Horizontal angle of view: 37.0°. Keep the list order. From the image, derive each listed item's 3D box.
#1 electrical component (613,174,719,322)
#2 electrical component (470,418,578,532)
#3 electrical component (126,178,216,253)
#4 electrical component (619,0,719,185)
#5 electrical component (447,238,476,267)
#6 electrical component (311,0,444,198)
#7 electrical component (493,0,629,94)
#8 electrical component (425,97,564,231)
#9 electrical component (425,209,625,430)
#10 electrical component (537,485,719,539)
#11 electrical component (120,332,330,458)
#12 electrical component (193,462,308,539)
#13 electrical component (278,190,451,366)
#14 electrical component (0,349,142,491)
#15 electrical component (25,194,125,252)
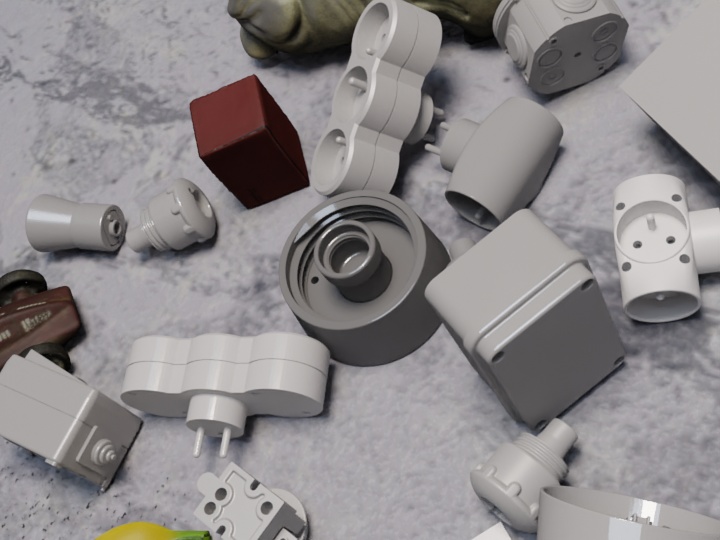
[{"bbox_3d":[0.190,-0.015,0.625,0.079,0.044,0.077,-8,61,18],"label":"electrical component"},{"bbox_3d":[0.095,0.110,0.597,0.048,0.048,0.062,34,73,33],"label":"electrical component"},{"bbox_3d":[-0.138,-0.033,0.770,0.062,0.048,0.048,-27,56,15],"label":"electrical component"},{"bbox_3d":[0.261,-0.133,0.622,0.186,0.060,0.105,-46,51,15],"label":"electrical component"},{"bbox_3d":[0.072,0.008,0.662,0.048,0.048,0.062,-24,50,8],"label":"electrical component"},{"bbox_3d":[0.024,-0.107,0.728,0.052,0.074,0.138,29,102,58],"label":"electrical component"},{"bbox_3d":[0.132,-0.159,0.706,0.080,0.080,0.051,-27,62,7],"label":"electrical component"},{"bbox_3d":[0.079,-0.075,0.702,0.079,0.044,0.077,27,76,31],"label":"electrical component"},{"bbox_3d":[0.095,0.031,0.598,0.078,0.113,0.057,-39,53,-1],"label":"electrical component"},{"bbox_3d":[0.136,0.138,0.535,0.099,0.099,0.064,5,72,25],"label":"electrical component"},{"bbox_3d":[-0.089,0.083,0.680,0.138,0.052,0.073,-3,62,21],"label":"electrical component"},{"bbox_3d":[-0.060,0.147,0.632,0.066,0.055,0.048,30,77,32],"label":"electrical component"},{"bbox_3d":[0.000,0.000,0.685,0.108,0.060,0.108,-10,60,17],"label":"electrical component"},{"bbox_3d":[-0.192,0.099,0.709,0.096,0.061,0.061,17,71,29],"label":"electrical component"},{"bbox_3d":[-0.209,-0.033,0.800,0.065,0.044,0.044,4,65,19],"label":"electrical component"}]
